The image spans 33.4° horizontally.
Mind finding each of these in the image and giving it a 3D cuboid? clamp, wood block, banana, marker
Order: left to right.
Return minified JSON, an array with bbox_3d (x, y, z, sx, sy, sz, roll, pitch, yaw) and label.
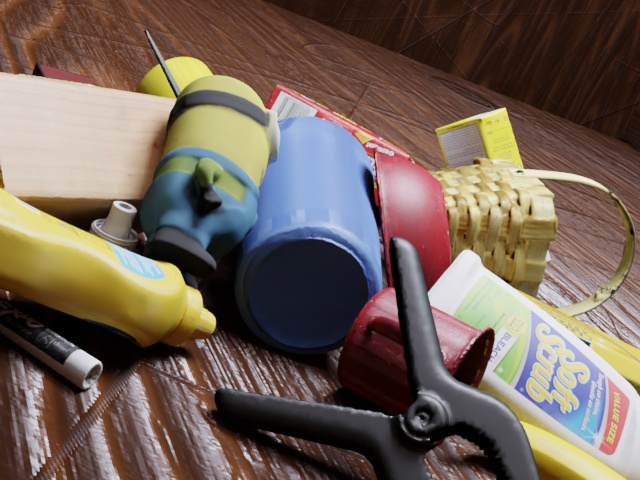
[{"bbox_3d":[-0.181,0.050,0.634,0.121,0.020,0.020,30,17,17],"label":"marker"},{"bbox_3d":[-0.185,-0.058,0.784,0.205,0.091,0.090,-1,74,-55],"label":"wood block"},{"bbox_3d":[0.063,0.103,0.650,0.210,0.164,0.036,37,-19,17],"label":"clamp"},{"bbox_3d":[0.181,0.174,0.733,0.198,0.037,0.069,29,21,16],"label":"banana"}]

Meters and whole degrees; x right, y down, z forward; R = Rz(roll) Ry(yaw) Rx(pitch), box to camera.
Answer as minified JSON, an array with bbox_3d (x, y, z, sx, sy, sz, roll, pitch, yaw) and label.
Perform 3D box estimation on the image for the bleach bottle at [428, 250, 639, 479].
[{"bbox_3d":[0.186,0.116,0.810,0.251,0.068,0.102,34,60,15],"label":"bleach bottle"}]

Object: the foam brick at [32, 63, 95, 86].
[{"bbox_3d":[-0.238,-0.110,0.956,0.052,0.078,0.051,12,21,-30],"label":"foam brick"}]

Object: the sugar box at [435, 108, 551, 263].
[{"bbox_3d":[0.192,-0.051,1.185,0.048,0.176,0.093,-22,6,-23],"label":"sugar box"}]

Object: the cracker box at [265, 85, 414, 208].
[{"bbox_3d":[0.024,-0.096,1.220,0.164,0.072,0.213,29,3,7],"label":"cracker box"}]

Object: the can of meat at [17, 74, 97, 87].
[{"bbox_3d":[-0.218,-0.086,0.893,0.057,0.084,0.101,34,19,29],"label":"can of meat"}]

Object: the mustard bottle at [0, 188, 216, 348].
[{"bbox_3d":[-0.145,0.023,0.667,0.191,0.058,0.096,27,-3,-35],"label":"mustard bottle"}]

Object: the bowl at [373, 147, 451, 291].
[{"bbox_3d":[0.080,-0.002,0.913,0.055,0.162,0.162,-6,17,3],"label":"bowl"}]

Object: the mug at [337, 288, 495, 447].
[{"bbox_3d":[0.063,0.081,0.743,0.082,0.093,0.117,27,-11,23],"label":"mug"}]

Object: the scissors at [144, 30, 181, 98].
[{"bbox_3d":[-0.112,-0.087,0.967,0.096,0.016,0.201,-93,159,-43],"label":"scissors"}]

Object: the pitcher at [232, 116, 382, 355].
[{"bbox_3d":[-0.006,0.001,0.876,0.149,0.145,0.243,10,22,-6],"label":"pitcher"}]
